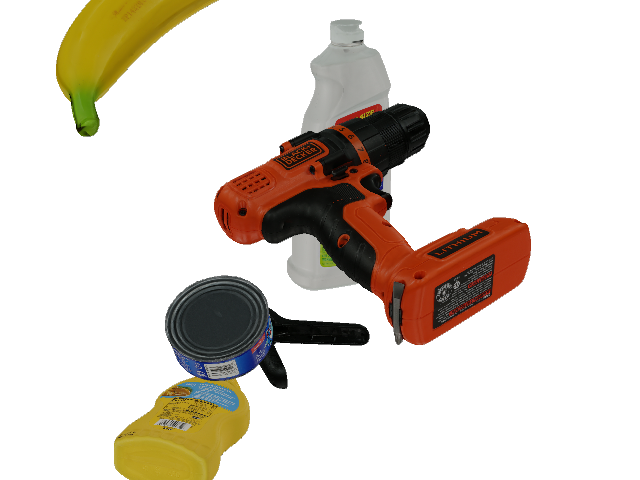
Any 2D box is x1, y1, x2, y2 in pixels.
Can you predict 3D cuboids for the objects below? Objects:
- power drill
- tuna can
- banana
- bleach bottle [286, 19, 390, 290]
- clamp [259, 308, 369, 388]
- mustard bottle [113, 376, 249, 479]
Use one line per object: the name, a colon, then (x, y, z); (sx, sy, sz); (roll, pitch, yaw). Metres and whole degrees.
power drill: (0.048, -0.020, 0.720); (0.184, 0.057, 0.188); (-30, 44, -26)
tuna can: (-0.082, 0.072, 0.876); (0.086, 0.086, 0.034); (0, -40, 9)
banana: (-0.065, -0.123, 0.539); (0.070, 0.197, 0.037); (39, -23, 18)
bleach bottle: (0.017, -0.082, 1.018); (0.102, 0.251, 0.068); (-9, 24, -20)
clamp: (-0.070, 0.112, 1.246); (0.210, 0.036, 0.164); (13, 22, 29)
mustard bottle: (-0.123, 0.179, 1.063); (0.096, 0.058, 0.191); (7, 19, 14)
